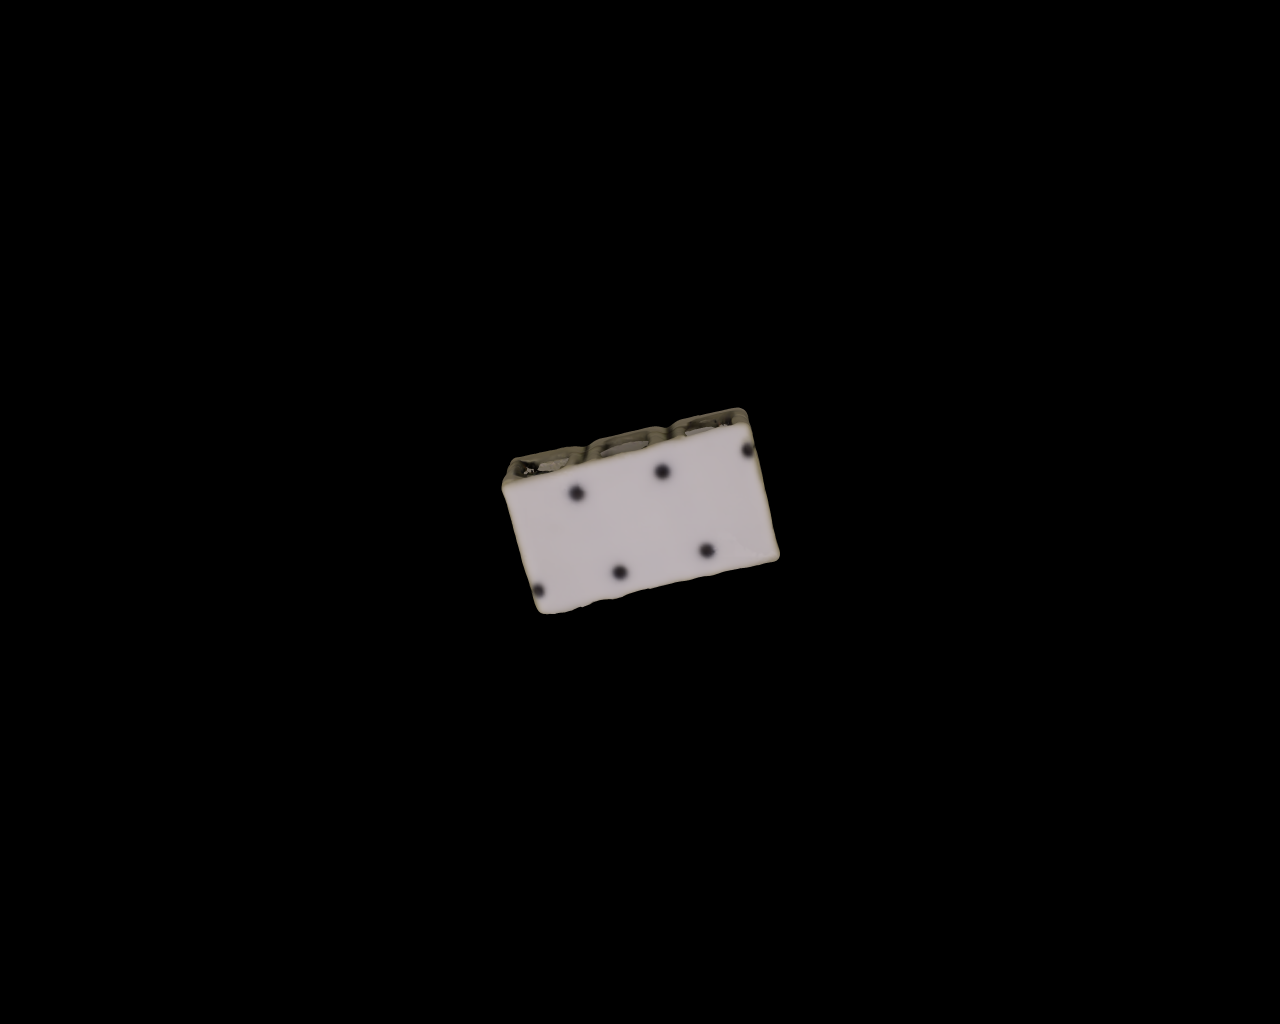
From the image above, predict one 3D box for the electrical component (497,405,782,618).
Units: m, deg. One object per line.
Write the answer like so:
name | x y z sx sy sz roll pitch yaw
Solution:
electrical component | 0.001 -0.003 0.650 0.150 0.089 0.062 -13 16 4
